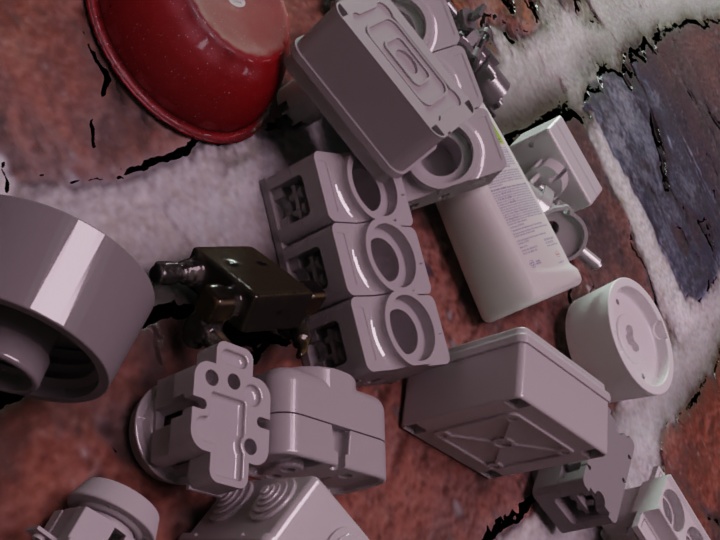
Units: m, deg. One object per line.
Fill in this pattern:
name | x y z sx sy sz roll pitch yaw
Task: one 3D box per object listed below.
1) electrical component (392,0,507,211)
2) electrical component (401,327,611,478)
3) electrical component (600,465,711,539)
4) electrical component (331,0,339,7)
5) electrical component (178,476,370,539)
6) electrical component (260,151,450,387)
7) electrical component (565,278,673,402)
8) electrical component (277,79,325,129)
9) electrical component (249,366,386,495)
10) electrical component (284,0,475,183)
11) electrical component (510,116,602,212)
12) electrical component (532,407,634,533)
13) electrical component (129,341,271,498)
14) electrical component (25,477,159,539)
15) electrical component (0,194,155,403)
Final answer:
electrical component | 0.040 -0.127 0.809 0.089 0.061 0.150 -19 84 -8
electrical component | 0.104 0.098 0.765 0.109 0.109 0.056 34 50 -34
electrical component | 0.260 0.240 0.913 0.121 0.063 0.078 57 38 -12
electrical component | -0.004 -0.232 0.866 0.044 0.044 0.065 24 49 -41
electrical component | -0.036 0.157 0.576 0.099 0.100 0.048 53 52 -17
electrical component | 0.000 0.000 0.730 0.089 0.062 0.150 0 71 -50
electrical component | 0.227 0.067 0.967 0.108 0.060 0.108 26 52 -40
electrical component | -0.032 -0.126 0.772 0.040 0.046 0.040 26 52 -40
electrical component | -0.030 0.095 0.650 0.095 0.054 0.059 25 54 -41
electrical component | 0.013 -0.123 0.721 0.113 0.057 0.078 51 34 -2
electrical component | 0.176 -0.087 0.998 0.083 0.047 0.076 58 39 -10
electrical component | 0.176 0.160 0.861 0.050 0.056 0.089 52 40 -18
electrical component | -0.088 0.085 0.584 0.058 0.057 0.078 26 53 -40
electrical component | -0.129 0.135 0.520 0.066 0.048 0.055 46 50 -24
electrical component | -0.157 0.022 0.498 0.108 0.108 0.060 39 51 -31
